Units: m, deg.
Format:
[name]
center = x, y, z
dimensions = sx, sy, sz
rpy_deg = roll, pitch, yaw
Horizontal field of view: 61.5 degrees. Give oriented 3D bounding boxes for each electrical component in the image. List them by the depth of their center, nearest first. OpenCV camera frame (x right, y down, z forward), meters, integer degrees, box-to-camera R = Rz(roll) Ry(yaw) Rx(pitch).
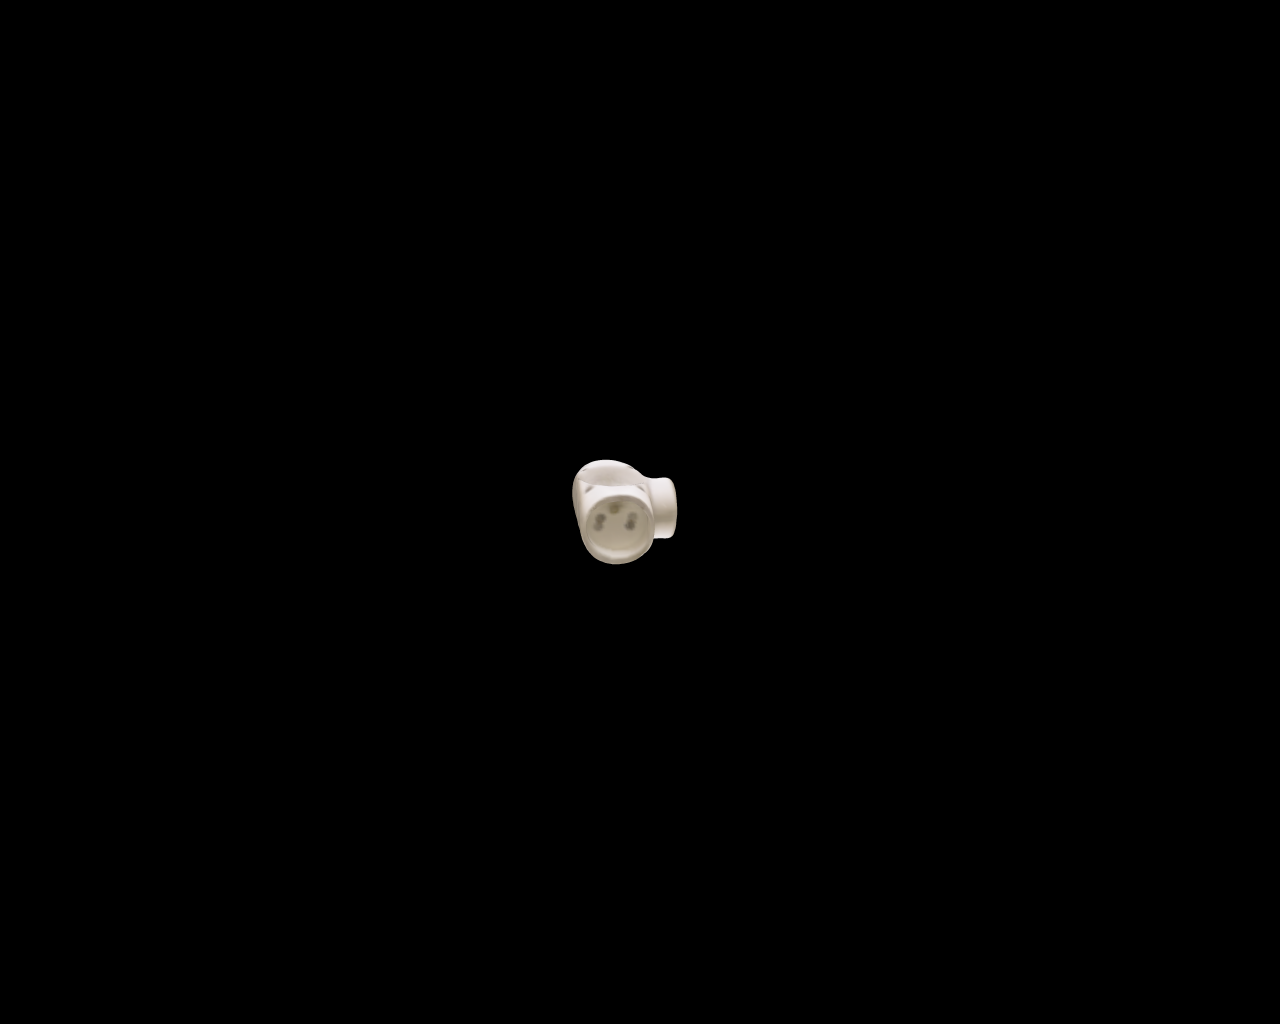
[electrical component]
center = 0.001, -0.003, 0.650
dimensions = 0.079, 0.044, 0.077
rpy_deg = -2, 18, -7
